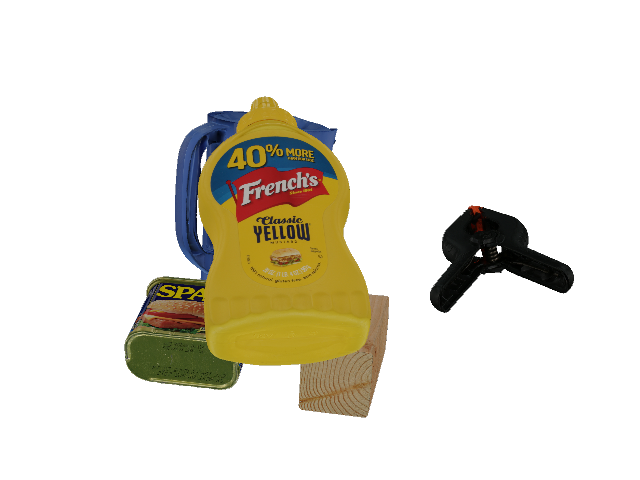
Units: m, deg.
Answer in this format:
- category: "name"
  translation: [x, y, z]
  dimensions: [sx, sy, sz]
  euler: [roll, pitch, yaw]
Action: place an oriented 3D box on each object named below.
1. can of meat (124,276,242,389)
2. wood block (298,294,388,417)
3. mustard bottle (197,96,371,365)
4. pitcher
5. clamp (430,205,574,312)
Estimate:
- category: "can of meat"
  translation: [-0.109, 0.079, 0.907]
  dimensions: [0.102, 0.057, 0.084]
  euler: [5, 30, 6]
- category: "wood block"
  translation: [0.035, 0.146, 1.419]
  dimensions: [0.091, 0.090, 0.206]
  euler: [6, 18, 8]
- category: "mustard bottle"
  translation: [-0.028, -0.016, 0.667]
  dimensions: [0.096, 0.191, 0.058]
  euler: [-3, -38, -6]
- category: "pitcher"
  translation: [-0.071, -0.011, 1.106]
  dimensions: [0.149, 0.243, 0.145]
  euler: [8, 12, 1]
- category: "clamp"
  translation: [0.162, 0.012, 0.958]
  dimensions: [0.120, 0.039, 0.171]
  euler: [-1, 28, 9]
